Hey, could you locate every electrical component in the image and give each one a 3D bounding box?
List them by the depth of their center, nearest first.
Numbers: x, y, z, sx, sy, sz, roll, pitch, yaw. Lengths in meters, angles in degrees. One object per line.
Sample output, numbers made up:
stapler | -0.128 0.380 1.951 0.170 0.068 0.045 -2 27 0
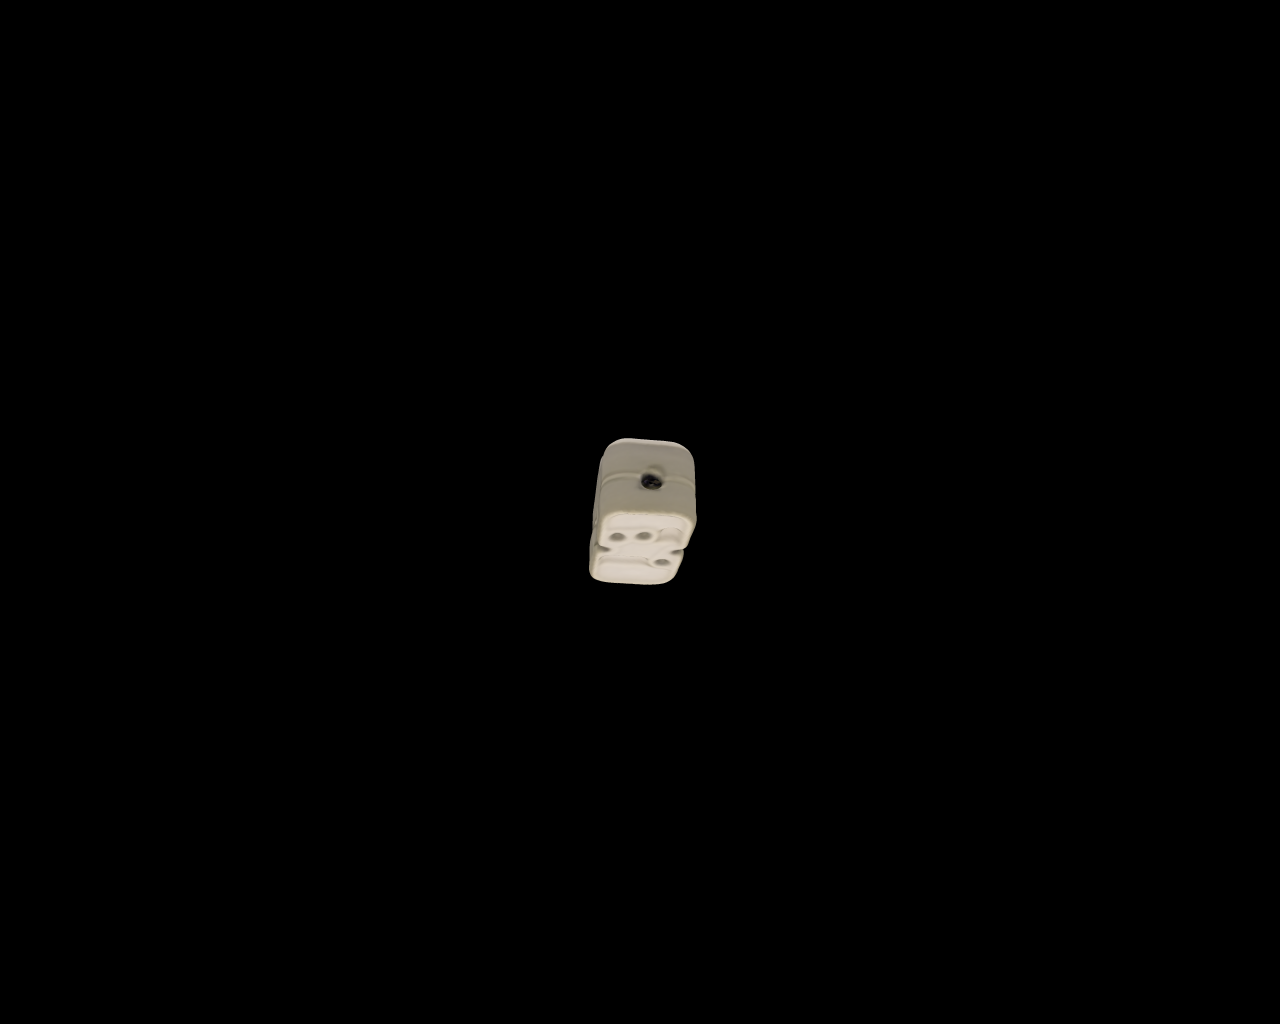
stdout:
electrical component | 0.001 -0.003 0.650 0.054 0.059 0.095 4 -29 -6
